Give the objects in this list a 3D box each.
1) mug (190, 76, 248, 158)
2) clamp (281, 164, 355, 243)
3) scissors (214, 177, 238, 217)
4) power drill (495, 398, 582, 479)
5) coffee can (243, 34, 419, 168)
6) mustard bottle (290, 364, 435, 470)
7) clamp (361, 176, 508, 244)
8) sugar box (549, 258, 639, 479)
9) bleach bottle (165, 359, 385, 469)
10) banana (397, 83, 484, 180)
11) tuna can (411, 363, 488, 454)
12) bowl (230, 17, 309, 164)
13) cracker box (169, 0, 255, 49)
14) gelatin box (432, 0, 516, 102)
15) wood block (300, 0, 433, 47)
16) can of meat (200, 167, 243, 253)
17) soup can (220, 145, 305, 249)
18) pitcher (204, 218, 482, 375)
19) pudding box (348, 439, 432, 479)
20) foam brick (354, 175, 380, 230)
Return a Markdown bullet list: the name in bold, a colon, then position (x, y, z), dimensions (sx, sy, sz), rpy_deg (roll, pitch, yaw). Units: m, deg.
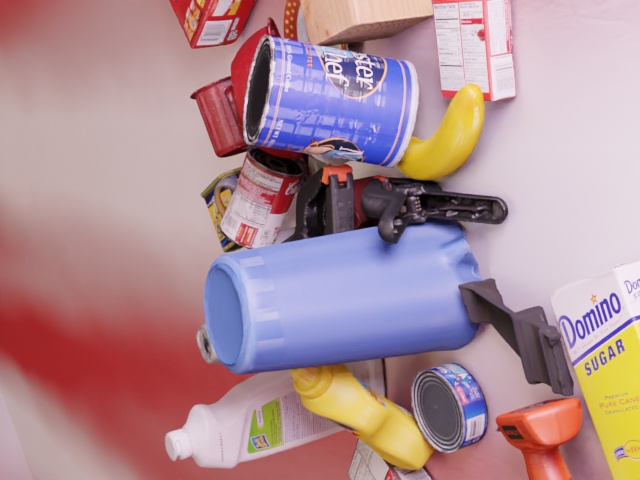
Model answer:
- **mug**: position (-0.097, -0.149, 1.260), dimensions (0.117, 0.093, 0.081), rpy_deg (159, 92, -83)
- **clamp**: position (-0.007, 0.001, 1.120), dimensions (0.165, 0.036, 0.210), rpy_deg (51, 141, 44)
- **scissors**: position (-0.061, 0.000, 1.297), dimensions (0.096, 0.016, 0.201), rpy_deg (-10, 131, 24)
- **power drill**: position (0.209, 0.227, 0.877), dimensions (0.184, 0.057, 0.187), rpy_deg (126, 129, -78)
- **coffee can**: position (0.008, -0.128, 0.992), dimensions (0.103, 0.140, 0.103), rpy_deg (-172, 90, -74)
- **mustard bottle**: position (0.034, 0.169, 1.089), dimensions (0.191, 0.058, 0.096), rpy_deg (40, 176, -39)
- **clamp**: position (0.097, -0.034, 0.992), dimensions (0.171, 0.120, 0.039), rpy_deg (-122, 31, -71)
- **sugar box**: position (0.243, 0.109, 0.823), dimensions (0.093, 0.048, 0.176), rpy_deg (-37, 71, 63)
- **bleach bottle**: position (-0.049, 0.180, 1.158), dimensions (0.068, 0.250, 0.102), rpy_deg (17, 117, 57)
- **banana**: position (0.104, -0.090, 0.969), dimensions (0.069, 0.037, 0.198), rpy_deg (62, 161, -6)
- **tuna can**: position (0.129, 0.167, 1.063), dimensions (0.086, 0.033, 0.086), rpy_deg (33, 130, 51)
- **bowl**: position (-0.057, -0.154, 1.150), dimensions (0.162, 0.055, 0.162), rpy_deg (-14, -90, -84)
- **cracker box**: position (-0.141, -0.363, 1.271), dimensions (0.214, 0.072, 0.164), rpy_deg (65, 148, 22)
- **gelatin box**: position (0.133, -0.166, 0.917), dimensions (0.073, 0.030, 0.089), rpy_deg (17, 118, 59)
- **wood block**: position (0.026, -0.293, 0.988), dimensions (0.090, 0.090, 0.206), rpy_deg (-10, 93, 61)
- **can of meat**: position (-0.103, -0.039, 1.360), dimensions (0.102, 0.057, 0.084), rpy_deg (-35, 74, 60)
- **soup can**: position (-0.066, -0.047, 1.197), dimensions (0.069, 0.068, 0.102), rpy_deg (47, 124, 41)
- **pitcher**: position (0.017, 0.060, 0.998), dimensions (0.145, 0.242, 0.149), rpy_deg (32, 123, 56)
- **pudding box**: position (0.079, 0.270, 1.191), dimensions (0.114, 0.039, 0.090), rpy_deg (53, 145, 39)
- **foam brick**: position (0.040, -0.023, 1.120), dimensions (0.053, 0.051, 0.078), rpy_deg (65, 149, 23)
